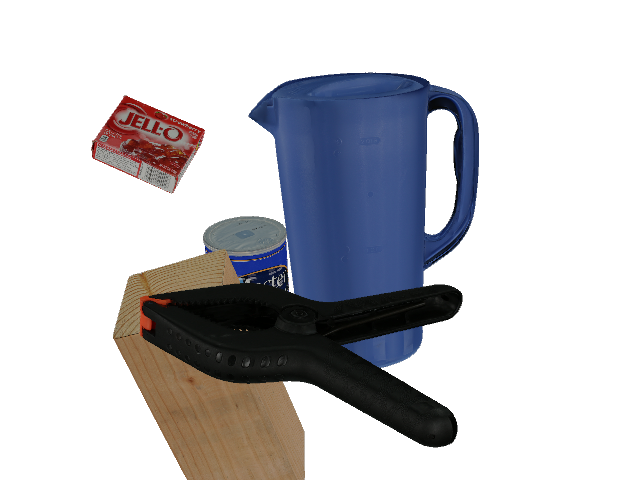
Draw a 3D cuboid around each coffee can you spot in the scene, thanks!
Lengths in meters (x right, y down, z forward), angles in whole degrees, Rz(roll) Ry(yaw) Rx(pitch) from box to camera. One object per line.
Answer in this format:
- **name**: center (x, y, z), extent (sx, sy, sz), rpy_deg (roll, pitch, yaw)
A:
- **coffee can**: center (-0.090, 0.054, 1.334), extent (0.103, 0.140, 0.103), rpy_deg (-2, 25, 1)

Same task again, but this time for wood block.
- **wood block**: center (-0.086, 0.125, 0.892), extent (0.090, 0.206, 0.091), rpy_deg (-16, 30, 9)

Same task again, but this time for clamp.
- **clamp**: center (-0.007, 0.057, 0.671), extent (0.210, 0.036, 0.164), rpy_deg (10, 25, 12)

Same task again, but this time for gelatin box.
- **gelatin box**: center (-0.168, -0.095, 1.043), extent (0.089, 0.073, 0.030), rpy_deg (24, -42, -1)

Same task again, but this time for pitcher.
- **pitcher**: center (0.040, -0.019, 0.908), extent (0.149, 0.243, 0.144), rpy_deg (13, 24, 42)
